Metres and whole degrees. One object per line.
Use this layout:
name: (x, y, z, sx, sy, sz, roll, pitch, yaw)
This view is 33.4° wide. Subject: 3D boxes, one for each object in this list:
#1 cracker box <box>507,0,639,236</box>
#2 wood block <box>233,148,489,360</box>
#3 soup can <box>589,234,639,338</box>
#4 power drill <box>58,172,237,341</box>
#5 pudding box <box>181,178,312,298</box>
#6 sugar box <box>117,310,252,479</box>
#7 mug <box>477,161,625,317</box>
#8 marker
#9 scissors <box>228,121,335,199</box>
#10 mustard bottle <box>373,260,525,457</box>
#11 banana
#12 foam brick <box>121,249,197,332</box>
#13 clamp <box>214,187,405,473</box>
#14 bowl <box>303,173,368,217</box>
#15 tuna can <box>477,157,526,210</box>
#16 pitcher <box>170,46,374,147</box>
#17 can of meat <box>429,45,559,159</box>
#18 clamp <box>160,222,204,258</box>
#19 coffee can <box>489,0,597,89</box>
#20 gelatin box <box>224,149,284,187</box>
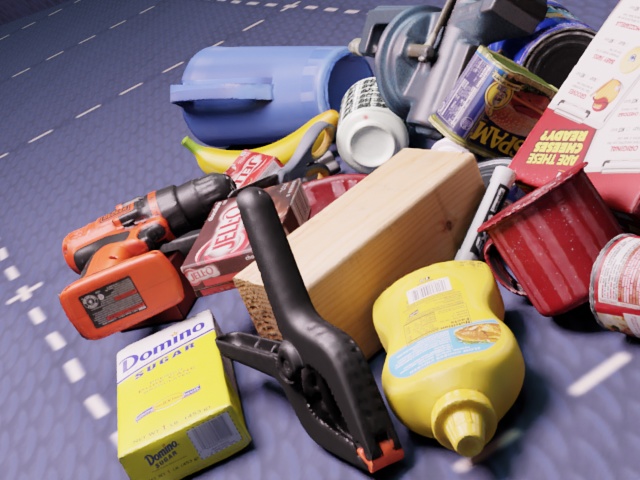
cracker box: (0.270, -0.109, 0.852, 0.213, 0.072, 0.164, -57, 28, -2)
wood block: (0.044, 0.016, 0.875, 0.205, 0.091, 0.090, -37, 27, -28)
soup can: (0.235, 0.036, 0.686, 0.068, 0.068, 0.102, -37, 27, -27)
power drill: (-0.161, 0.009, 0.990, 0.184, 0.057, 0.187, -26, 21, 6)
pudding box: (-0.062, -0.002, 0.934, 0.090, 0.039, 0.113, -14, 27, 21)
sugar box: (-0.114, 0.123, 0.854, 0.093, 0.048, 0.176, -25, 25, -2)
mug: (0.167, 0.006, 0.775, 0.093, 0.081, 0.117, -31, -2, -42)
marker: (0.128, -0.005, 0.868, 0.020, 0.020, 0.121, 10, 68, 51)
scissors: (-0.031, -0.080, 1.080, 0.016, 0.096, 0.201, 21, 8, 22)
mustard bottle: (0.089, 0.084, 0.731, 0.096, 0.058, 0.191, -19, 24, 8)
banana: (-0.063, -0.104, 1.253, 0.198, 0.069, 0.037, -10, 43, 16)
foam brick: (-0.167, 0.049, 1.047, 0.078, 0.053, 0.051, -12, 26, 24)
clamp: (-0.012, 0.072, 0.745, 0.036, 0.165, 0.210, -18, 43, -30)
bowl: (-0.007, 0.001, 0.995, 0.162, 0.055, 0.162, -20, 24, 9)
tuna can: (0.150, -0.040, 0.964, 0.086, 0.033, 0.086, -20, 24, 9)
pitcher: (-0.059, -0.182, 1.333, 0.243, 0.145, 0.149, 5, 50, 42)
can of meat: (0.167, -0.124, 1.001, 0.084, 0.101, 0.057, -58, 39, 19)
clamp: (-0.173, 0.000, 1.172, 0.172, 0.039, 0.120, 3, 36, 46)
coffee can: (0.237, -0.185, 1.100, 0.103, 0.103, 0.140, -22, 24, 5)
gelatin box: (-0.086, -0.059, 1.196, 0.089, 0.030, 0.073, -51, 31, -12)
